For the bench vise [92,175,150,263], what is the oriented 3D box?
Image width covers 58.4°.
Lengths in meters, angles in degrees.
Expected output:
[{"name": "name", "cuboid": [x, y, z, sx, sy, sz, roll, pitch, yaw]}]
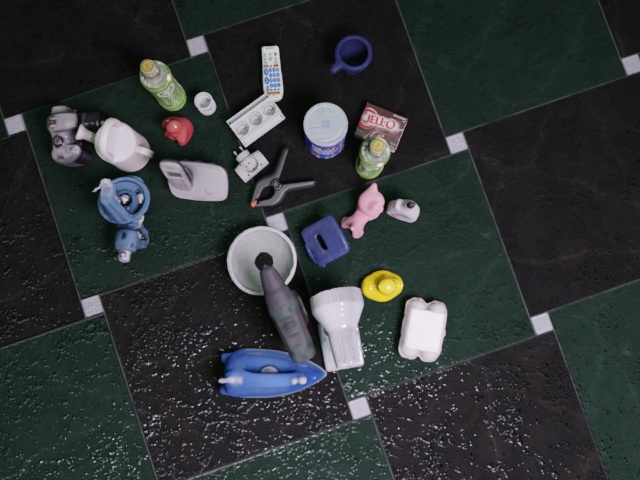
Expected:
[{"name": "bench vise", "cuboid": [-0.448, -0.060, 1.324, 0.121, 0.219, 0.207, -19, 87, -1]}]

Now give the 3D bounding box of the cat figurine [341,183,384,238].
[{"name": "cat figurine", "cuboid": [0.109, -0.071, 1.381, 0.067, 0.117, 0.128, 37, 87, 2]}]

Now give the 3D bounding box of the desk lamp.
[{"name": "desk lamp", "cuboid": [0.050, 0.209, 1.315, 0.118, 0.213, 0.203, -11, 86, -1]}]

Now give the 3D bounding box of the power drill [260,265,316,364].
[{"name": "power drill", "cuboid": [-0.077, 0.166, 1.319, 0.075, 0.208, 0.230, -24, 87, -2]}]

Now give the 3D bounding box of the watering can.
[{"name": "watering can", "cuboid": [-0.484, -0.227, 1.347, 0.173, 0.194, 0.101, -6, 86, -1]}]

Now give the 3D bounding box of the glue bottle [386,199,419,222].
[{"name": "glue bottle", "cuboid": [0.203, -0.075, 1.355, 0.078, 0.173, 0.037, 17, 86, 1]}]

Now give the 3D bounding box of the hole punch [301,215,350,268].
[{"name": "hole punch", "cuboid": [0.013, 0.005, 1.389, 0.101, 0.091, 0.109, -29, 87, -2]}]

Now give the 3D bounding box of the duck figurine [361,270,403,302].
[{"name": "duck figurine", "cuboid": [0.153, 0.112, 1.386, 0.104, 0.086, 0.077, -5, 86, -1]}]

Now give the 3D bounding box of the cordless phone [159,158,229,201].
[{"name": "cordless phone", "cuboid": [-0.295, -0.150, 1.348, 0.147, 0.185, 0.094, 2, 86, 0]}]

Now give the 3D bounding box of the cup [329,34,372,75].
[{"name": "cup", "cuboid": [0.071, -0.439, 1.416, 0.118, 0.095, 0.091, -40, 87, -3]}]

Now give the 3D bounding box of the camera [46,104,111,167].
[{"name": "camera", "cuboid": [-0.581, -0.262, 1.395, 0.137, 0.101, 0.143, -6, 86, -1]}]

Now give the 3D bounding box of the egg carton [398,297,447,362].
[{"name": "egg carton", "cuboid": [0.250, 0.218, 1.388, 0.107, 0.069, 0.150, 9, 86, 0]}]

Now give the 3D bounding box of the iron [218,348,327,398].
[{"name": "iron", "cuboid": [-0.112, 0.321, 1.342, 0.258, 0.141, 0.119, 0, 86, 0]}]

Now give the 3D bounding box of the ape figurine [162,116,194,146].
[{"name": "ape figurine", "cuboid": [-0.351, -0.273, 1.402, 0.076, 0.092, 0.078, -24, 87, -2]}]

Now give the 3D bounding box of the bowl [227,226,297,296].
[{"name": "bowl", "cuboid": [-0.138, 0.051, 1.392, 0.167, 0.074, 0.167, 0, 86, -1]}]
